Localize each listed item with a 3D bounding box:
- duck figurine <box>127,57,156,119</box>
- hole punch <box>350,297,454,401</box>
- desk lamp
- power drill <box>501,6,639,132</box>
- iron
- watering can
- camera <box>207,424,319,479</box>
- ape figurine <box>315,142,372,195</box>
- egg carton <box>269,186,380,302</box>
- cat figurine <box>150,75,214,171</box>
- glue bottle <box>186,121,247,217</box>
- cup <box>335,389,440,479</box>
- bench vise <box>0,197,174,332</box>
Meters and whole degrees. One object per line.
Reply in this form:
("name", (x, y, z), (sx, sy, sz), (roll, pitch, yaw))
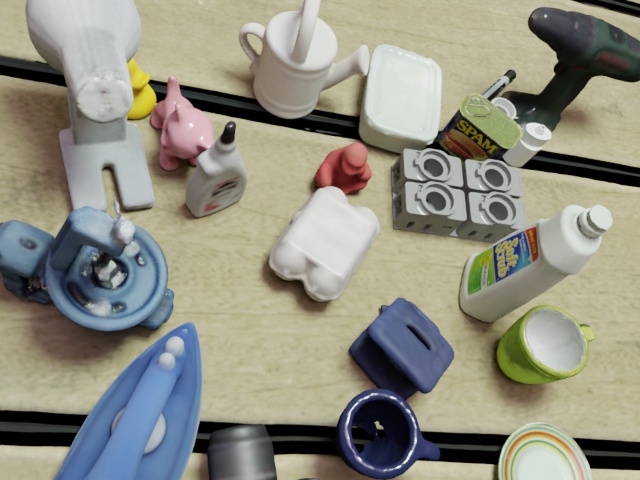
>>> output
("duck figurine", (-0.266, -0.215, 0.748), (0.104, 0.086, 0.077), (25, 61, -4))
("hole punch", (0.106, 0.127, 0.698), (0.108, 0.091, 0.101), (46, 62, 8))
("desk lamp", (-0.252, -0.166, 0.656), (0.118, 0.213, 0.203), (-12, 70, -21))
("power drill", (0.377, -0.260, 0.892), (0.230, 0.208, 0.075), (3, 65, -15))
("iron", (-0.175, 0.178, 0.562), (0.119, 0.141, 0.258), (22, 62, -6))
("watering can", (-0.020, -0.262, 0.782), (0.173, 0.194, 0.101), (-5, 67, -18))
("camera", (-0.058, 0.258, 0.583), (0.143, 0.100, 0.137), (-4, 67, -18))
("ape figurine", (0.037, -0.099, 0.782), (0.078, 0.092, 0.076), (11, 63, -11))
("egg carton", (0.007, 0.003, 0.738), (0.107, 0.069, 0.150), (33, 61, 0))
("cat figurine", (-0.173, -0.148, 0.726), (0.067, 0.117, 0.127), (-12, 70, -21))
("glue bottle", (-0.118, -0.088, 0.684), (0.078, 0.173, 0.037), (-31, 77, -26))
("cup", (0.066, 0.224, 0.639), (0.118, 0.095, 0.092), (20, 62, -7))
("bench vise", (-0.248, 0.024, 0.566), (0.208, 0.219, 0.121), (4, 65, -15))
